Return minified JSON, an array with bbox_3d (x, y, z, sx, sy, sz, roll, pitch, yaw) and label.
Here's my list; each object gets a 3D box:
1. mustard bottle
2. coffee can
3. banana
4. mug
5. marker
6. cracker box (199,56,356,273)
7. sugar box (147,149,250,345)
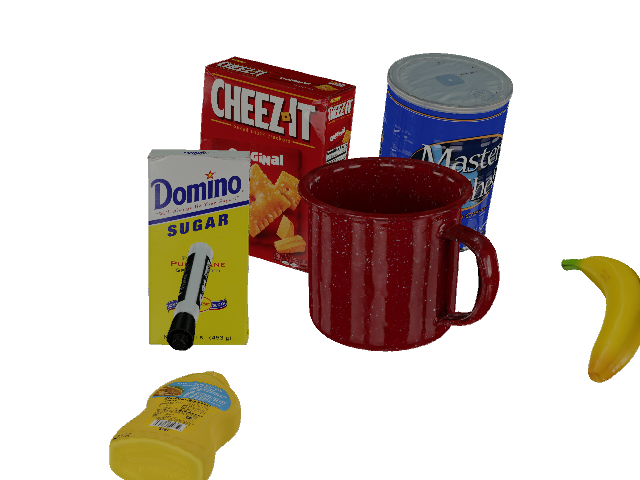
[{"bbox_3d":[-0.133,0.181,1.074,0.096,0.058,0.191,7,19,12],"label":"mustard bottle"},{"bbox_3d":[0.101,-0.074,0.905,0.103,0.140,0.103,3,33,-2],"label":"coffee can"},{"bbox_3d":[0.278,0.066,1.017,0.070,0.037,0.197,-29,23,19],"label":"banana"},{"bbox_3d":[0.044,0.010,0.574,0.117,0.081,0.093,16,28,34],"label":"mug"},{"bbox_3d":[-0.093,0.039,0.769,0.020,0.020,0.121,0,30,2],"label":"marker"},{"bbox_3d":[-0.056,-0.085,1.219,0.164,0.214,0.072,17,26,24],"label":"cracker box"},{"bbox_3d":[-0.111,0.006,0.976,0.093,0.176,0.048,0,14,-4],"label":"sugar box"}]
